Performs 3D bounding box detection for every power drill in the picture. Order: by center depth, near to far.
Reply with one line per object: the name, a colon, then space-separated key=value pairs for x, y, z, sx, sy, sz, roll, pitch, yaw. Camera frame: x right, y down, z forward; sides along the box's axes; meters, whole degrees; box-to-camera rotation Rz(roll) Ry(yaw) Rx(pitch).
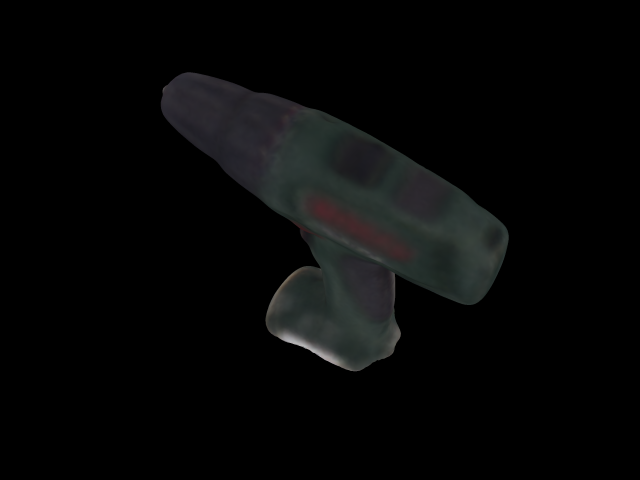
power drill: x=0.004 y=0.001 z=0.400 sx=0.229 sy=0.208 sz=0.076 roll=21 pitch=56 yaw=15
